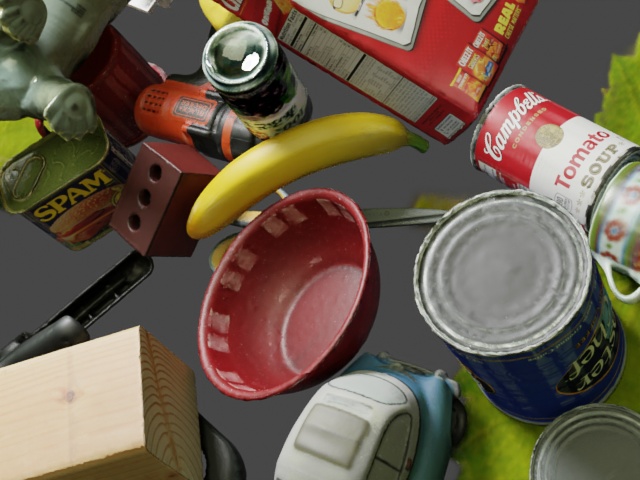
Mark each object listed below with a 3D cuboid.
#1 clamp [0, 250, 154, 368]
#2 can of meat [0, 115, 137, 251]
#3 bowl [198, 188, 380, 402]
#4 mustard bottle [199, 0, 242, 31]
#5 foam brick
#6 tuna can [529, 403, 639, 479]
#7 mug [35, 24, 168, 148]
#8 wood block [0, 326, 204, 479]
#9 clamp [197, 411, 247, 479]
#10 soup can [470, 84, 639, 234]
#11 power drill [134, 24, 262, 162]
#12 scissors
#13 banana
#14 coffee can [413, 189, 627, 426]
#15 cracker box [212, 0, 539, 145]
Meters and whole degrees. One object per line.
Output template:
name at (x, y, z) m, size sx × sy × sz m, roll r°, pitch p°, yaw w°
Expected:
clamp at (-0.223, 0.092, 0.809) m, size 0.210 × 0.164 × 0.036 m, roll -37°, pitch 97°, yaw 11°
can of meat at (-0.198, -0.045, 0.881) m, size 0.102 × 0.084 × 0.057 m, roll -31°, pitch 57°, yaw 7°
bowl at (-0.012, 0.046, 0.752) m, size 0.162 × 0.055 × 0.162 m, roll -28°, pitch 46°, yaw 32°
mustard bottle at (-0.080, -0.245, 0.873) m, size 0.096 × 0.058 × 0.192 m, roll -38°, pitch 57°, yaw 4°
foam brick at (-0.120, -0.031, 0.842) m, size 0.053 × 0.051 × 0.078 m, roll 38°, pitch 111°, yaw 34°
tuna can at (0.173, 0.145, 0.647) m, size 0.086 × 0.033 × 0.086 m, roll -11°, pitch 61°, yaw 20°
mug at (-0.198, -0.129, 0.925) m, size 0.117 × 0.081 × 0.093 m, roll -40°, pitch 56°, yaw 1°
wood block at (-0.194, 0.142, 0.730) m, size 0.206 × 0.090 × 0.091 m, roll -17°, pitch 56°, yaw 12°
clamp at (-0.096, 0.197, 0.736) m, size 0.120 × 0.039 × 0.171 m, roll -17°, pitch 52°, yaw -4°
soup can at (0.163, -0.055, 0.732) m, size 0.102 × 0.068 × 0.068 m, roll 35°, pitch 83°, yaw 33°
power drill at (-0.046, -0.149, 0.881) m, size 0.185 × 0.057 × 0.187 m, roll 17°, pitch 72°, yaw 27°
scissors at (-0.005, 0.001, 0.812) m, size 0.202 × 0.016 × 0.096 m, roll 14°, pitch 73°, yaw 30°
banana at (-0.018, -0.052, 0.792) m, size 0.198 × 0.069 × 0.037 m, roll -19°, pitch 43°, yaw 8°
coffee can at (0.126, 0.046, 0.654) m, size 0.103 × 0.140 × 0.103 m, roll -10°, pitch 62°, yaw 19°
cracker box at (0.047, -0.193, 0.778) m, size 0.213 × 0.072 × 0.164 m, roll 31°, pitch 68°, yaw -4°
